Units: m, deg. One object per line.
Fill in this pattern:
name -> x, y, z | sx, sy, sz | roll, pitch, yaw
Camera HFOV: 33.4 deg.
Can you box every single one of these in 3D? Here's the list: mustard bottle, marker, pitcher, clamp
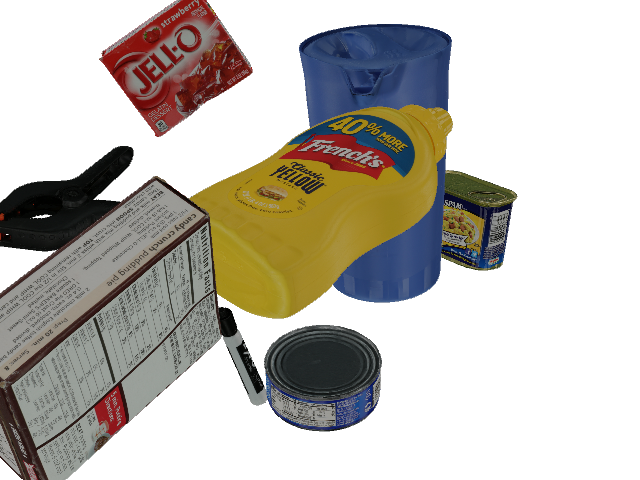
mustard bottle -> 0.012, -0.031, 0.630 | 0.096, 0.058, 0.191 | 26, 47, 37
marker -> -0.077, 0.111, 1.030 | 0.020, 0.121, 0.020 | -13, 35, 9
pitcher -> 0.057, -0.075, 0.990 | 0.149, 0.243, 0.145 | -20, 30, -30
clamp -> -0.222, -0.037, 0.971 | 0.171, 0.039, 0.120 | -9, 38, -24

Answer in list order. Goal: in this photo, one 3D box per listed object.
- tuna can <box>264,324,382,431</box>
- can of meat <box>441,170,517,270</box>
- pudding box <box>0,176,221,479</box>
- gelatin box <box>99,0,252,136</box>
tuna can -> 0.002, 0.101, 0.785 | 0.086, 0.034, 0.086 | -1, 32, 0
can of meat -> 0.161, -0.022, 1.180 | 0.057, 0.084, 0.102 | -17, 31, -42
pudding box -> -0.093, 0.040, 0.449 | 0.039, 0.090, 0.113 | 31, 56, 24
gelatin box -> -0.107, -0.132, 0.791 | 0.089, 0.073, 0.030 | -33, 20, 6
